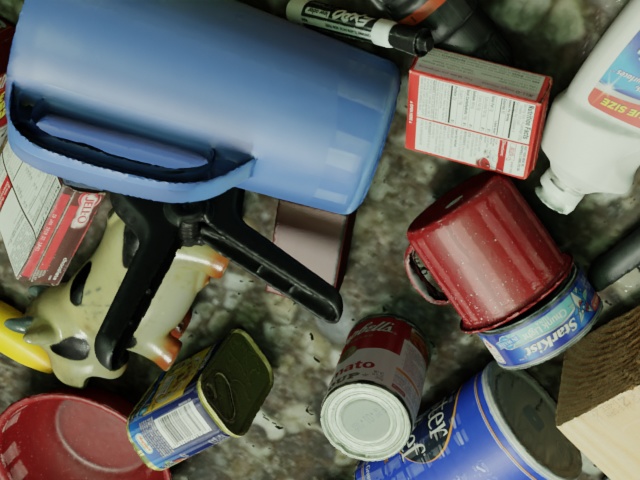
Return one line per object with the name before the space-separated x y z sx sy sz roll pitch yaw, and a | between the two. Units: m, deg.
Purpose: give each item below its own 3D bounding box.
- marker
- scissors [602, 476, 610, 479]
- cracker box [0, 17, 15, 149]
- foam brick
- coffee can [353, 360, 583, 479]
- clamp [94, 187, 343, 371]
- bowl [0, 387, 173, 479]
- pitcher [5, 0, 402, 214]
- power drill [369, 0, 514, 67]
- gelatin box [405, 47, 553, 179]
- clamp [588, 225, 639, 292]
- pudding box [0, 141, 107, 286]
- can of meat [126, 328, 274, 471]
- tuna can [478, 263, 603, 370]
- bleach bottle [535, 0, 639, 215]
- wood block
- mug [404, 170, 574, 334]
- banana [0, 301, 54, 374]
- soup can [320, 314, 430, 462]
marker | 0.026 -0.140 0.697 0.121 0.020 0.020 24 122 40
scissors | 0.218 0.263 0.826 0.096 0.016 0.202 40 92 8
cracker box | -0.296 -0.050 0.768 0.072 0.164 0.214 32 117 -4
foam brick | -0.005 0.001 0.783 0.051 0.053 0.078 13 115 7
coffee can | 0.109 0.170 0.802 0.103 0.102 0.140 45 115 -8
clamp | -0.098 -0.007 0.730 0.164 0.210 0.036 -16 147 -22
bowl | -0.192 0.179 0.899 0.162 0.055 0.162 6 121 10
pitcher | -0.077 -0.093 0.702 0.243 0.145 0.149 18 93 -2
power drill | 0.101 -0.186 0.638 0.184 0.057 0.188 44 140 -17
gelatin box | 0.102 -0.083 0.697 0.089 0.030 0.073 16 145 14
clamp | 0.252 -0.018 0.723 0.120 0.039 0.171 6 116 7
pudding box | -0.203 -0.037 0.784 0.039 0.114 0.090 10 125 -40
can of meat | -0.094 0.125 0.833 0.084 0.102 0.057 -29 103 25
tuna can | 0.152 0.052 0.750 0.086 0.086 0.033 -31 102 23
bleach bottle | 0.230 -0.112 0.672 0.102 0.068 0.251 37 118 3
wood block | 0.269 0.149 0.748 0.206 0.090 0.090 43 126 -13
mug | 0.106 0.009 0.746 0.117 0.093 0.081 -28 101 46
banana | -0.308 0.069 0.893 0.198 0.037 0.070 4 113 12
soup can | 0.042 0.108 0.791 0.068 0.102 0.068 5 115 11
